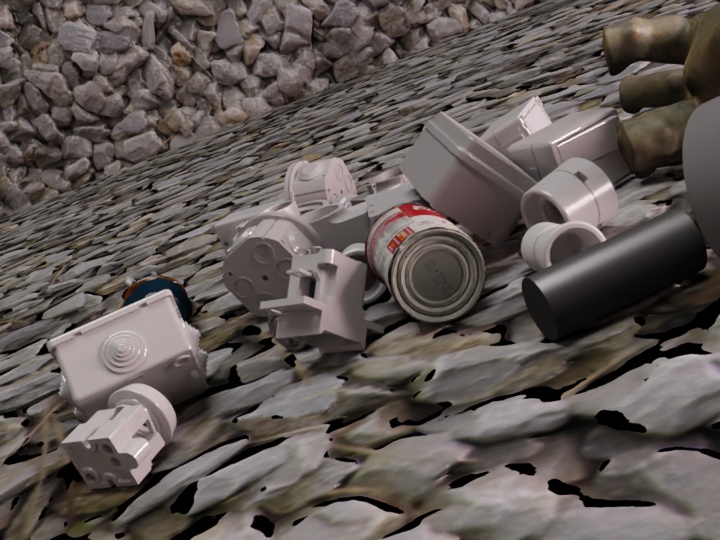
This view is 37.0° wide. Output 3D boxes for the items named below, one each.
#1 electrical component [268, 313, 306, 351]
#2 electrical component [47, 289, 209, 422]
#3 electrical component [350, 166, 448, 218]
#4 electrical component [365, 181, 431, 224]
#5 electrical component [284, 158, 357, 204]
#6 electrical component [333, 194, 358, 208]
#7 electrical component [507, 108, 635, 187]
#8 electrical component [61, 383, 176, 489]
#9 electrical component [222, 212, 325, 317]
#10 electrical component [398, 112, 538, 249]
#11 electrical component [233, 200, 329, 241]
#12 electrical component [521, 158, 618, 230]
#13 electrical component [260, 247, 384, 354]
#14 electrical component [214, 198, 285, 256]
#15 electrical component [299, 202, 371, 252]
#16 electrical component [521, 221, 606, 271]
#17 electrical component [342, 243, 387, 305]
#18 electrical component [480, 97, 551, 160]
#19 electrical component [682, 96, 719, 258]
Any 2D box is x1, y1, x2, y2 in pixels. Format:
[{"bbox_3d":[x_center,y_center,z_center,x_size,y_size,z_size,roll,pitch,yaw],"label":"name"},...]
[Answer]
[{"bbox_3d":[-0.037,0.030,0.798,0.044,0.044,0.065,-7,25,45],"label":"electrical component"},{"bbox_3d":[-0.156,0.067,0.740,0.100,0.048,0.099,-24,-23,-11],"label":"electrical component"},{"bbox_3d":[0.043,-0.066,1.001,0.089,0.055,0.050,-29,16,-26],"label":"electrical component"},{"bbox_3d":[0.038,-0.035,0.896,0.050,0.055,0.089,-21,14,3],"label":"electrical component"},{"bbox_3d":[-0.041,-0.076,1.119,0.051,0.080,0.080,-9,18,25],"label":"electrical component"},{"bbox_3d":[-0.001,-0.054,1.059,0.040,0.040,0.046,-30,22,-31],"label":"electrical component"},{"bbox_3d":[0.182,-0.092,0.884,0.096,0.061,0.061,-29,16,-28],"label":"electrical component"},{"bbox_3d":[-0.148,0.104,0.677,0.066,0.048,0.055,-12,25,34],"label":"electrical component"},{"bbox_3d":[-0.072,-0.004,0.896,0.080,0.080,0.051,-16,20,22],"label":"electrical component"},{"bbox_3d":[0.084,-0.073,0.841,0.057,0.078,0.113,-54,19,11],"label":"electrical component"},{"bbox_3d":[-0.070,-0.032,1.030,0.108,0.060,0.108,-20,14,5],"label":"electrical component"},{"bbox_3d":[0.150,-0.046,0.780,0.047,0.055,0.055,-33,18,-26],"label":"electrical component"},{"bbox_3d":[-0.023,0.021,0.737,0.042,0.063,0.081,-8,-22,41],"label":"electrical component"},{"bbox_3d":[-0.114,-0.035,1.133,0.083,0.047,0.075,-13,17,29],"label":"electrical component"},{"bbox_3d":[-0.029,-0.023,0.949,0.089,0.055,0.050,-20,14,6],"label":"electrical component"},{"bbox_3d":[0.131,-0.012,0.708,0.044,0.044,0.065,-23,10,-6],"label":"electrical component"},{"bbox_3d":[0.000,0.000,0.855,0.044,0.044,0.065,-21,10,4],"label":"electrical component"},{"bbox_3d":[0.145,-0.109,0.985,0.061,0.061,0.096,-31,8,28],"label":"electrical component"},{"bbox_3d":[0.219,-0.050,0.591,0.060,0.108,0.108,-16,14,45],"label":"electrical component"}]
